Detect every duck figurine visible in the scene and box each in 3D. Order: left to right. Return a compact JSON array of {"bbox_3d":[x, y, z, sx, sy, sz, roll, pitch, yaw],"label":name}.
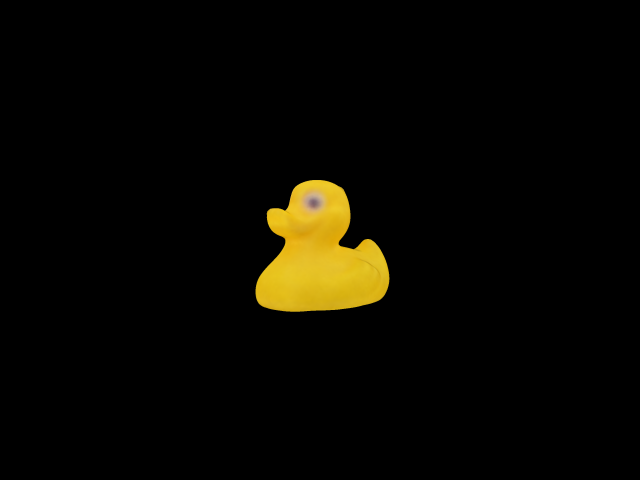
[{"bbox_3d":[0.004,0.001,0.400,0.105,0.086,0.077,-2,3,-40],"label":"duck figurine"}]
